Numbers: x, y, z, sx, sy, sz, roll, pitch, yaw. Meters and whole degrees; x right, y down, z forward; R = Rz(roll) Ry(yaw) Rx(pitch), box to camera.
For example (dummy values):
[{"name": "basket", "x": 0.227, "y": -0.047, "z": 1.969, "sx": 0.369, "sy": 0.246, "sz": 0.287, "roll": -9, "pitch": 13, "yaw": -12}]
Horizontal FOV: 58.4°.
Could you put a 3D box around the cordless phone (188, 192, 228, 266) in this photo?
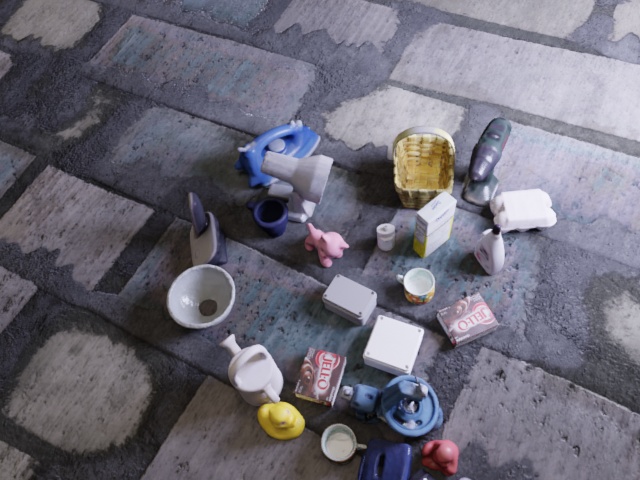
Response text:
[{"name": "cordless phone", "x": -0.298, "y": -0.020, "z": 1.421, "sx": 0.094, "sy": 0.185, "sz": 0.147, "roll": -16, "pitch": 59, "yaw": -2}]

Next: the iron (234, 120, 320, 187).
[{"name": "iron", "x": -0.113, "y": -0.261, "z": 1.567, "sx": 0.258, "sy": 0.142, "sz": 0.118, "roll": -34, "pitch": 61, "yaw": -13}]

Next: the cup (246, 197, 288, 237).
[{"name": "cup", "x": -0.132, "y": -0.053, "z": 1.473, "sx": 0.117, "sy": 0.095, "sz": 0.092, "roll": 20, "pitch": 64, "yaw": 18}]

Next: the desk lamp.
[{"name": "desk lamp", "x": -0.061, "y": -0.138, "z": 1.445, "sx": 0.203, "sy": 0.214, "sz": 0.118, "roll": 10, "pitch": 61, "yaw": 13}]

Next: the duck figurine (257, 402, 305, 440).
[{"name": "duck figurine", "x": -0.087, "y": 0.377, "z": 1.216, "sx": 0.104, "sy": 0.086, "sz": 0.077, "roll": 17, "pitch": 63, "yaw": 17}]

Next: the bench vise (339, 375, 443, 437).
[{"name": "bench vise", "x": 0.143, "y": 0.329, "z": 1.137, "sx": 0.207, "sy": 0.220, "sz": 0.121, "roll": -7, "pitch": 59, "yaw": 3}]

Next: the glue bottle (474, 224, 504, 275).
[{"name": "glue bottle", "x": 0.397, "y": 0.011, "z": 1.323, "sx": 0.037, "sy": 0.173, "sz": 0.078, "roll": -28, "pitch": 60, "yaw": -10}]

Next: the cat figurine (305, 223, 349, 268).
[{"name": "cat figurine", "x": 0.013, "y": 0.005, "z": 1.407, "sx": 0.067, "sy": 0.118, "sz": 0.127, "roll": -40, "pitch": 62, "yaw": -16}]

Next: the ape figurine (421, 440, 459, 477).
[{"name": "ape figurine", "x": 0.244, "y": 0.430, "z": 1.139, "sx": 0.076, "sy": 0.092, "sz": 0.077, "roll": -28, "pitch": 60, "yaw": -10}]

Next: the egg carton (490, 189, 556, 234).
[{"name": "egg carton", "x": 0.501, "y": -0.070, "z": 1.419, "sx": 0.150, "sy": 0.069, "sz": 0.107, "roll": -6, "pitch": 59, "yaw": 3}]

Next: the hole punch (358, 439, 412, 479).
[{"name": "hole punch", "x": 0.128, "y": 0.457, "z": 1.138, "sx": 0.101, "sy": 0.091, "sz": 0.109, "roll": 10, "pitch": 61, "yaw": 13}]

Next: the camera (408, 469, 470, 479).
[{"name": "camera", "x": 0.234, "y": 0.498, "z": 1.095, "sx": 0.143, "sy": 0.101, "sz": 0.136, "roll": -38, "pitch": 62, "yaw": -15}]

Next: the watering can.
[{"name": "watering can", "x": -0.150, "y": 0.276, "z": 1.220, "sx": 0.172, "sy": 0.194, "sz": 0.101, "roll": 21, "pitch": 64, "yaw": 18}]

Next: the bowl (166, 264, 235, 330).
[{"name": "bowl", "x": -0.279, "y": 0.148, "z": 1.383, "sx": 0.167, "sy": 0.075, "sz": 0.167, "roll": -3, "pitch": 59, "yaw": 5}]

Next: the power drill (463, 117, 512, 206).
[{"name": "power drill", "x": 0.409, "y": -0.181, "z": 1.416, "sx": 0.075, "sy": 0.209, "sz": 0.230, "roll": 19, "pitch": 63, "yaw": 18}]
